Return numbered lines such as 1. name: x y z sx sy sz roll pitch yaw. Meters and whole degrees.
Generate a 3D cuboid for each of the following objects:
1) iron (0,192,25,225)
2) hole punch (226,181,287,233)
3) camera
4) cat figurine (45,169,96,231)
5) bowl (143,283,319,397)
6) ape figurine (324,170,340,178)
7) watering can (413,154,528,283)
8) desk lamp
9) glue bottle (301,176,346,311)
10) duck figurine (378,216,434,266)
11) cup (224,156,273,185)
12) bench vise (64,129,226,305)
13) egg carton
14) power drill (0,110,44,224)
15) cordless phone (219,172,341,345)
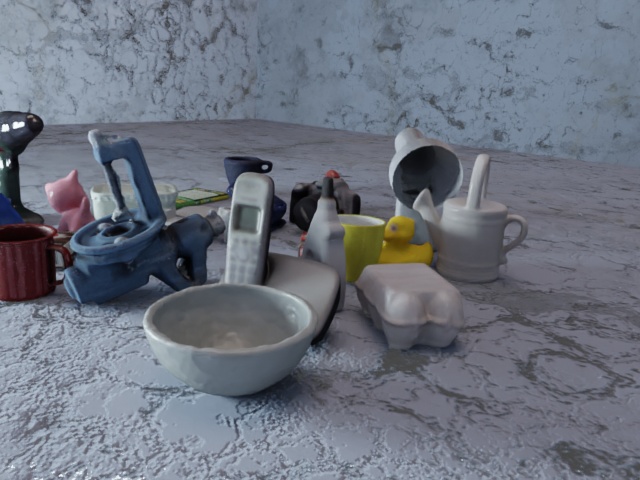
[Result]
1. iron: -0.595 -0.057 0.890 0.259 0.141 0.118 -9 20 -37
2. hole punch: -0.121 -0.068 1.119 0.100 0.091 0.109 9 17 20
3. camera: -0.007 -0.072 1.138 0.142 0.101 0.137 12 18 29
4. cat figurine: -0.421 -0.059 0.978 0.067 0.118 0.127 -11 22 -41
5. bowl: -0.086 0.104 0.560 0.167 0.075 0.167 3 16 -1
6. ape figurine: 0.024 -0.113 1.302 0.078 0.092 0.075 -9 20 -36
7. watering can: 0.236 -0.039 0.906 0.173 0.194 0.101 4 16 1
8. desk lamp: 0.166 -0.088 1.023 0.118 0.213 0.203 2 16 -6
9. glue bottle: 0.007 0.003 0.751 0.037 0.173 0.077 -7 19 -32
10. duck figurine: 0.135 0.004 0.931 0.104 0.086 0.077 1 16 -7
11. cup: -0.174 -0.152 1.389 0.118 0.095 0.091 0 16 -11
12. bench vise: -0.232 -0.036 0.753 0.121 0.220 0.208 15 20 34
13. egg carton: 0.108 0.077 0.703 0.107 0.069 0.150 -1 17 -15
14. power drill: -0.560 -0.133 1.041 0.228 0.208 0.076 15 20 35
15. cordless phone: -0.048 0.020 0.659 0.147 0.185 0.094 9 17 18
